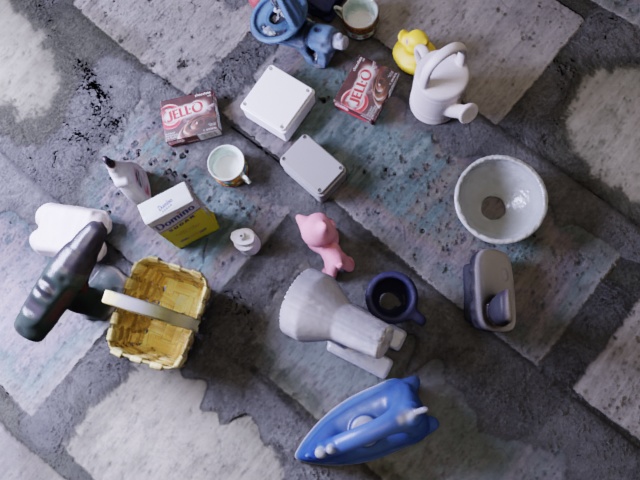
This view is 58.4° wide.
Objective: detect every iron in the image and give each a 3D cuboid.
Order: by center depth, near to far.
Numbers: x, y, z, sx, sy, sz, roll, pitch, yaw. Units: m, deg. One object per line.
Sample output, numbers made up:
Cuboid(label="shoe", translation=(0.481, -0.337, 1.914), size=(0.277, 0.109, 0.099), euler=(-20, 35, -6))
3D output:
Cuboid(label="iron", translation=(0.070, 0.324, 0.960), size=(0.258, 0.141, 0.118), euler=(-24, 78, -1))

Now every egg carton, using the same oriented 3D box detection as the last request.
Cuboid(label="egg carton", translation=(-0.479, -0.013, 1.104), size=(0.150, 0.069, 0.107), euler=(7, 79, 5))

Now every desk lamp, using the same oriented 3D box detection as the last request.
Cuboid(label="desk lamp", translation=(0.045, 0.143, 0.963), size=(0.203, 0.213, 0.118), euler=(25, 81, 9))

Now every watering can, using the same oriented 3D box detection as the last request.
Cuboid(label="watering can", translation=(0.228, -0.291, 1.050), size=(0.172, 0.194, 0.101), euler=(38, 83, 10))

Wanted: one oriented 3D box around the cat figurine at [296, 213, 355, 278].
Cuboid(label="cat figurine", translation=(0.010, 0.004, 1.043), size=(0.067, 0.118, 0.127), euler=(-30, 78, -2))

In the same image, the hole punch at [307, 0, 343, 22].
Cuboid(label="hole punch", translation=(0.003, -0.521, 1.166), size=(0.101, 0.091, 0.109), euler=(25, 81, 9))

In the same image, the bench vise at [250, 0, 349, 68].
Cuboid(label="bench vise", translation=(-0.045, -0.433, 1.085), size=(0.207, 0.220, 0.121), euler=(6, 79, 5))

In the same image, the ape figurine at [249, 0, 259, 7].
Cuboid(label="ape figurine", translation=(-0.115, -0.520, 1.173), size=(0.076, 0.092, 0.078), euler=(-18, 77, 0))

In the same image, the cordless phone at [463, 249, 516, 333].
Cuboid(label="cordless phone", translation=(0.303, 0.081, 0.973), size=(0.094, 0.185, 0.147), euler=(-4, 78, 3))

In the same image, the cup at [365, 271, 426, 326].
Cuboid(label="cup", translation=(0.137, 0.115, 1.023), size=(0.117, 0.095, 0.092), euler=(37, 83, 10))

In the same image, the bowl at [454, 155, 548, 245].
Cuboid(label="bowl", translation=(0.327, -0.067, 1.058), size=(0.167, 0.075, 0.167), euler=(-1, 78, 4))

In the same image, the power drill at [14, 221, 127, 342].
Cuboid(label="power drill", translation=(-0.421, 0.078, 1.010), size=(0.075, 0.208, 0.230), euler=(36, 83, 10))

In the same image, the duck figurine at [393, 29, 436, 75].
Cuboid(label="duck figurine", translation=(0.194, -0.376, 1.126), size=(0.104, 0.086, 0.077), euler=(34, 82, 10))

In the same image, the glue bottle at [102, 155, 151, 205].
Cuboid(label="glue bottle", translation=(-0.363, -0.121, 1.066), size=(0.037, 0.173, 0.078), euler=(-18, 77, 0))
